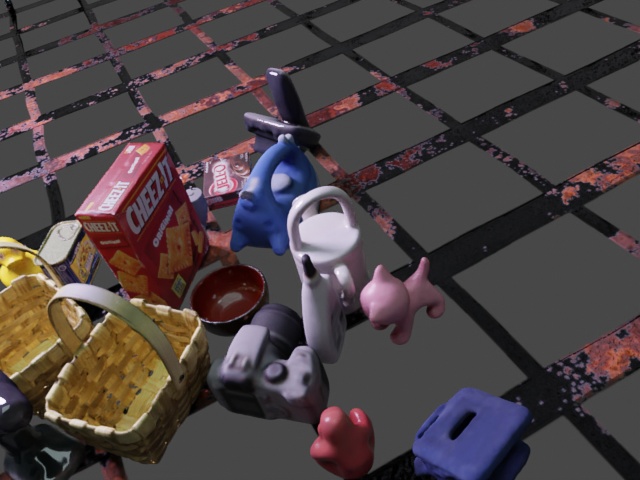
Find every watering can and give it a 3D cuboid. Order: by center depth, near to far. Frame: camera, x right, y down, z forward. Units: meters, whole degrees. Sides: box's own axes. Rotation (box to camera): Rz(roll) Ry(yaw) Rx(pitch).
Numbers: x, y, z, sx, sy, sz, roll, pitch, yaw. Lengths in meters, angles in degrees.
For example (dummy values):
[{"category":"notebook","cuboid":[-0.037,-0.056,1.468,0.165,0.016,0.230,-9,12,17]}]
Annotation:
[{"category":"watering can","cuboid":[0.005,0.004,0.788,0.101,0.194,0.172,-37,47,-23]}]

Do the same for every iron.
[{"category":"iron","cuboid":[-0.069,-0.096,0.953,0.118,0.142,0.258,4,46,19]}]

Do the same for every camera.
[{"category":"camera","cuboid":[-0.057,0.145,0.725,0.142,0.101,0.137,4,46,19]}]

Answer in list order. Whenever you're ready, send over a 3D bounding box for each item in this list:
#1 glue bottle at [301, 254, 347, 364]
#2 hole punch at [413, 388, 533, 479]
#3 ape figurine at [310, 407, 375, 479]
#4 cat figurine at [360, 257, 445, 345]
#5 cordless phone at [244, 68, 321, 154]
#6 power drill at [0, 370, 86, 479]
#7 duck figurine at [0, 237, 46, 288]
[{"category":"glue bottle","cuboid":[0.000,0.080,0.725,0.037,0.173,0.078,3,45,18]},{"category":"hole punch","cuboid":[0.157,0.212,0.604,0.109,0.091,0.100,-40,48,-25]},{"category":"ape figurine","cuboid":[0.024,0.217,0.634,0.078,0.092,0.076,-21,43,-7]},{"category":"cat figurine","cuboid":[0.102,0.073,0.746,0.128,0.118,0.067,-36,47,-22]},{"category":"cordless phone","cuboid":[-0.084,-0.251,1.087,0.147,0.185,0.094,19,52,31]},{"category":"power drill","cuboid":[-0.364,0.209,0.660,0.228,0.209,0.076,13,49,27]},{"category":"duck figurine","cuboid":[-0.524,0.030,0.982,0.078,0.086,0.104,-32,45,-18]}]
